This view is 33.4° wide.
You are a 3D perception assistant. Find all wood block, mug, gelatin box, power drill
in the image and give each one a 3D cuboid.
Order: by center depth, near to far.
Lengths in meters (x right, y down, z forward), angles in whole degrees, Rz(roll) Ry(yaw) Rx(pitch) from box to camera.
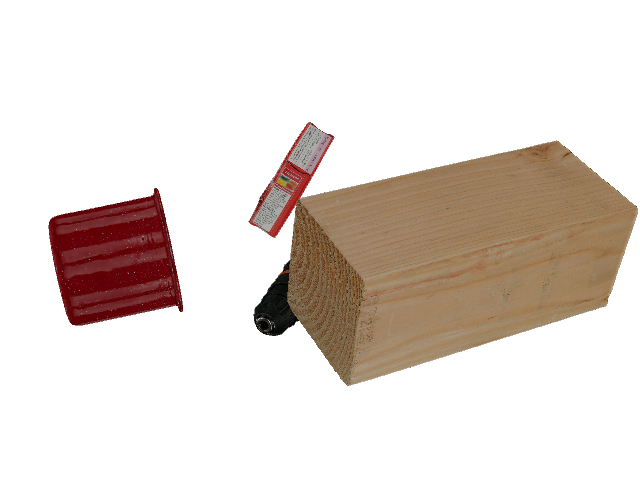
[{"bbox_3d":[0.091,0.011,0.705,0.205,0.090,0.091,-14,41,-25],"label":"wood block"},{"bbox_3d":[-0.152,0.012,0.786,0.081,0.093,0.117,-12,18,-10],"label":"mug"},{"bbox_3d":[-0.026,-0.055,0.943,0.030,0.073,0.089,31,32,-4],"label":"gelatin box"},{"bbox_3d":[0.040,0.059,1.141,0.188,0.057,0.184,9,29,22],"label":"power drill"}]
